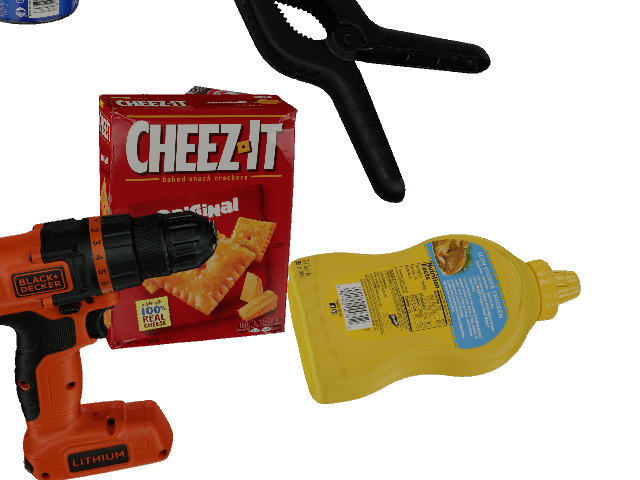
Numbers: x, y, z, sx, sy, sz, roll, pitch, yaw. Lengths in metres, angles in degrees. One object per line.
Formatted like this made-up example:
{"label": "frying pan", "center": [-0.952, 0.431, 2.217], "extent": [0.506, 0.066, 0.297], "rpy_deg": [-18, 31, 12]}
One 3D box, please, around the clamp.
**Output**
{"label": "clamp", "center": [0.015, -0.133, 0.799], "extent": [0.210, 0.164, 0.036], "rpy_deg": [31, -30, -7]}

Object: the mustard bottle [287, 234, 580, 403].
{"label": "mustard bottle", "center": [0.079, 0.044, 0.705], "extent": [0.191, 0.096, 0.058], "rpy_deg": [-10, -30, -8]}

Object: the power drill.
{"label": "power drill", "center": [-0.154, 0.071, 0.743], "extent": [0.184, 0.188, 0.057], "rpy_deg": [-9, 26, -5]}

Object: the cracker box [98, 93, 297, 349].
{"label": "cracker box", "center": [-0.110, -0.018, 0.942], "extent": [0.164, 0.214, 0.072], "rpy_deg": [-3, 19, -20]}

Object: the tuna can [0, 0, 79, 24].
{"label": "tuna can", "center": [-0.236, -0.204, 0.851], "extent": [0.086, 0.034, 0.086], "rpy_deg": [5, 35, -4]}

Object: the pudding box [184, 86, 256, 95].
{"label": "pudding box", "center": [-0.126, -0.144, 1.254], "extent": [0.090, 0.039, 0.113], "rpy_deg": [9, 29, 13]}
